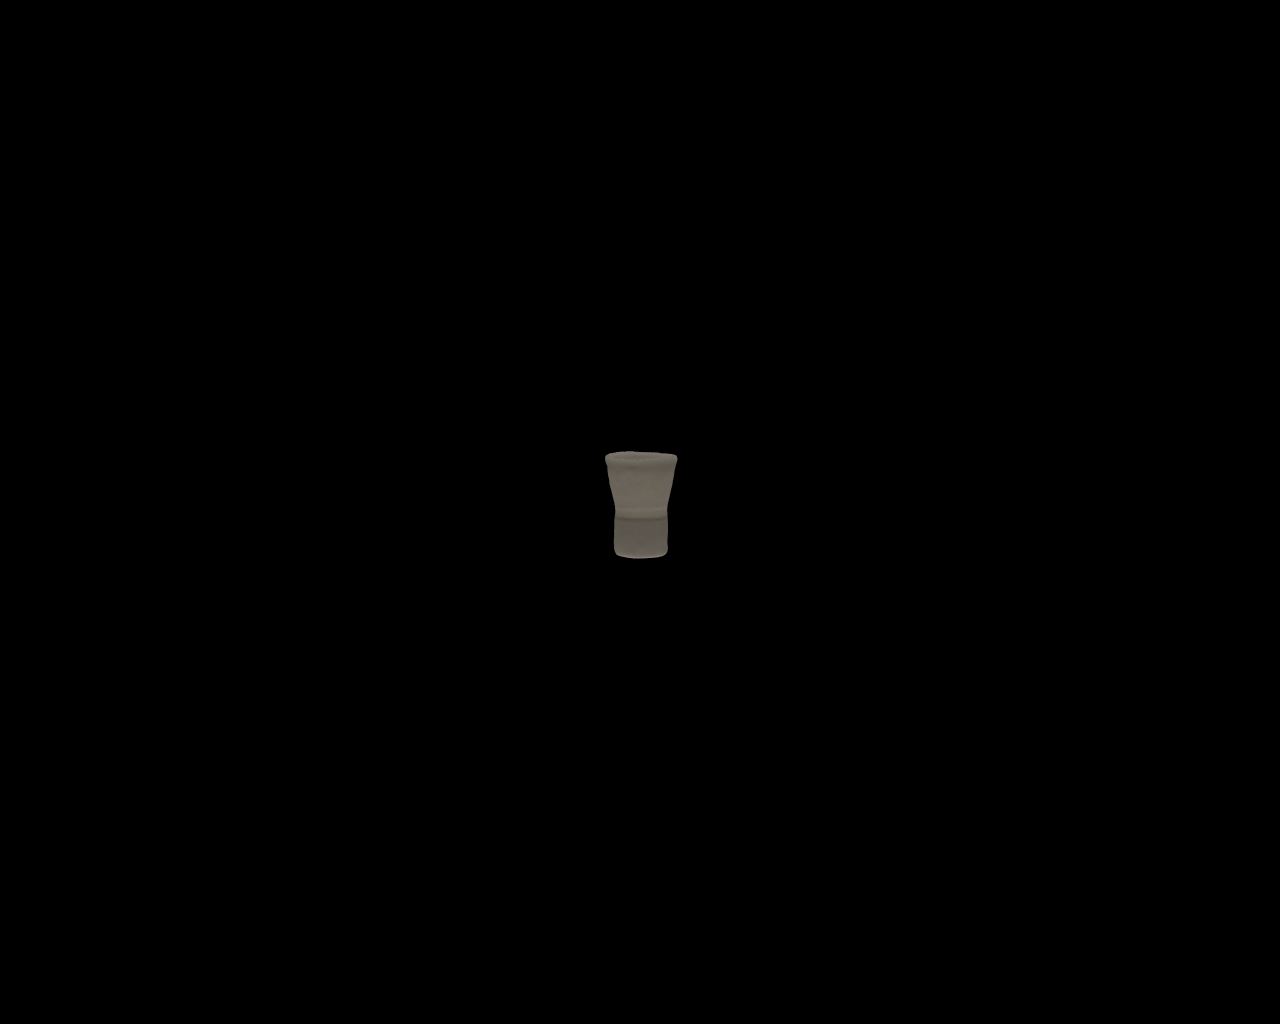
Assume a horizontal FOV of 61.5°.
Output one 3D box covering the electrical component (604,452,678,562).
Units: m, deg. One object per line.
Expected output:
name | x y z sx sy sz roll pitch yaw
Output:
electrical component | 0.001 -0.003 0.650 0.044 0.065 0.044 0 7 0
